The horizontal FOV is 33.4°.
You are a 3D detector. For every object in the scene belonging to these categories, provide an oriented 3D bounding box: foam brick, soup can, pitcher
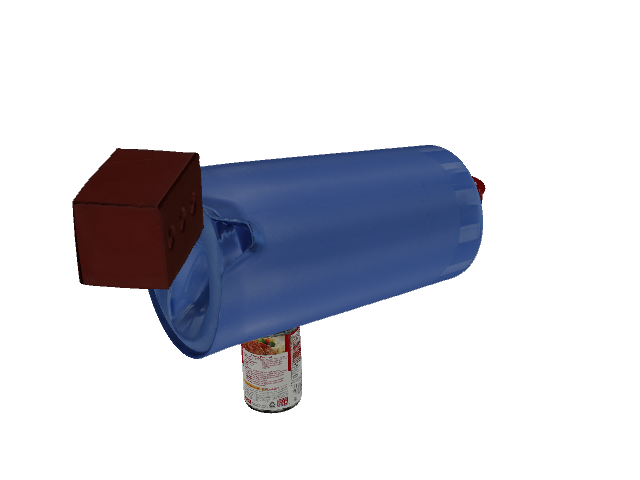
[{"bbox_3d":[-0.102,-0.014,0.608,0.051,0.053,0.078,5,29,8],"label":"foam brick"},{"bbox_3d":[-0.055,0.135,1.205,0.068,0.102,0.068,-1,24,0],"label":"soup can"},{"bbox_3d":[-0.008,-0.001,0.799,0.242,0.145,0.149,-11,37,-30],"label":"pitcher"}]

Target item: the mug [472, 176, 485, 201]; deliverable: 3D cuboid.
[{"bbox_3d":[0.151,-0.030,1.247,0.093,0.081,0.117,18,33,36],"label":"mug"}]
